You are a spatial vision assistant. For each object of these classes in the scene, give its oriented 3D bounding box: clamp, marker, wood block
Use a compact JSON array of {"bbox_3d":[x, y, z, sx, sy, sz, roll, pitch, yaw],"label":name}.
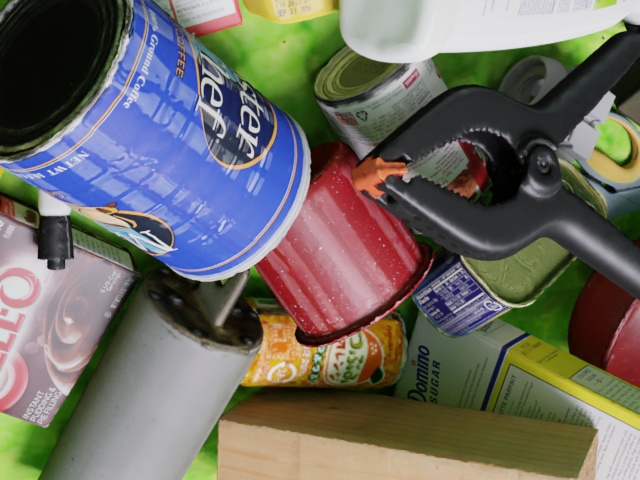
[{"bbox_3d":[0.117,-0.028,0.579,0.209,0.036,0.164,-10,84,-28],"label":"clamp"},{"bbox_3d":[-0.137,-0.045,0.548,0.020,0.020,0.121,-2,94,-21],"label":"marker"},{"bbox_3d":[0.051,0.149,0.626,0.206,0.090,0.091,6,100,21],"label":"wood block"}]

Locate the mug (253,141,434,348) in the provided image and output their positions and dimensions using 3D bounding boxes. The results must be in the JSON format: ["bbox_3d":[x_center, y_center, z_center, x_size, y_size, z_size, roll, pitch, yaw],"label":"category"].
[{"bbox_3d":[-0.004,0.001,0.602,0.093,0.117,0.081,-45,109,-30],"label":"mug"}]

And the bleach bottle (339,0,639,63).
[{"bbox_3d":[0.125,-0.146,0.574,0.250,0.068,0.102,-7,109,-41],"label":"bleach bottle"}]

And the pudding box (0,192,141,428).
[{"bbox_3d":[-0.167,0.040,0.591,0.090,0.039,0.113,27,102,-29],"label":"pudding box"}]

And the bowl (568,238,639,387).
[{"bbox_3d":[0.220,0.054,0.728,0.161,0.055,0.162,-24,131,-32],"label":"bowl"}]

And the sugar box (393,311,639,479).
[{"bbox_3d":[0.133,0.113,0.674,0.048,0.176,0.093,-15,126,-51],"label":"sugar box"}]

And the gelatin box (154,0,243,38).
[{"bbox_3d":[-0.086,-0.143,0.539,0.073,0.030,0.089,-19,121,-11],"label":"gelatin box"}]

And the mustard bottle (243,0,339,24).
[{"bbox_3d":[-0.011,-0.210,0.518,0.096,0.058,0.191,-25,122,-20],"label":"mustard bottle"}]

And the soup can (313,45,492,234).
[{"bbox_3d":[0.048,-0.062,0.611,0.068,0.068,0.102,-36,122,-2],"label":"soup can"}]

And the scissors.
[{"bbox_3d":[0.219,-0.016,0.733,0.096,0.016,0.201,-47,122,7],"label":"scissors"}]

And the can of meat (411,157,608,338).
[{"bbox_3d":[0.110,0.007,0.641,0.102,0.084,0.057,-40,86,-27],"label":"can of meat"}]

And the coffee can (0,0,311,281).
[{"bbox_3d":[-0.084,-0.053,0.513,0.103,0.103,0.140,-48,139,5],"label":"coffee can"}]

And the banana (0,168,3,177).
[{"bbox_3d":[-0.244,-0.002,0.541,0.197,0.037,0.069,-19,122,-12],"label":"banana"}]
